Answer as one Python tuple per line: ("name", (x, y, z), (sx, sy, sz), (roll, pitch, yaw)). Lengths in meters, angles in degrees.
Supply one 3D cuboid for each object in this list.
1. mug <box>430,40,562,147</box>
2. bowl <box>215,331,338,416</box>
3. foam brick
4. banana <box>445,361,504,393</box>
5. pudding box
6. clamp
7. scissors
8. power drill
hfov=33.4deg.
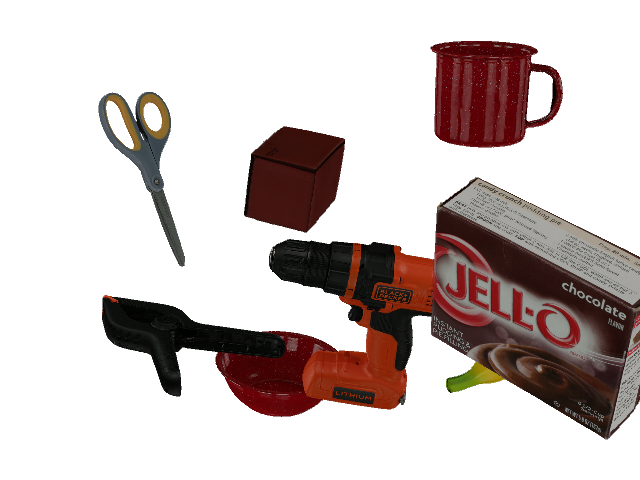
("mug", (0.155, -0.129, 0.945), (0.117, 0.081, 0.093), (4, 19, 13))
("bowl", (-0.051, 0.173, 1.335), (0.162, 0.055, 0.162), (3, 22, -2))
("foam brick", (-0.019, -0.049, 0.812), (0.053, 0.051, 0.078), (14, 26, 13))
("banana", (0.151, 0.051, 0.849), (0.070, 0.037, 0.197), (6, 34, 17))
("pudding box", (0.108, 0.032, 0.525), (0.114, 0.090, 0.039), (28, 51, 31))
("clamp", (-0.164, 0.103, 1.119), (0.210, 0.036, 0.164), (17, 19, 29))
("scissors", (-0.176, -0.079, 1.185), (0.016, 0.201, 0.096), (-16, 19, 46))
("power drill", (0.032, 0.080, 1.038), (0.184, 0.188, 0.057), (10, 43, -2))
